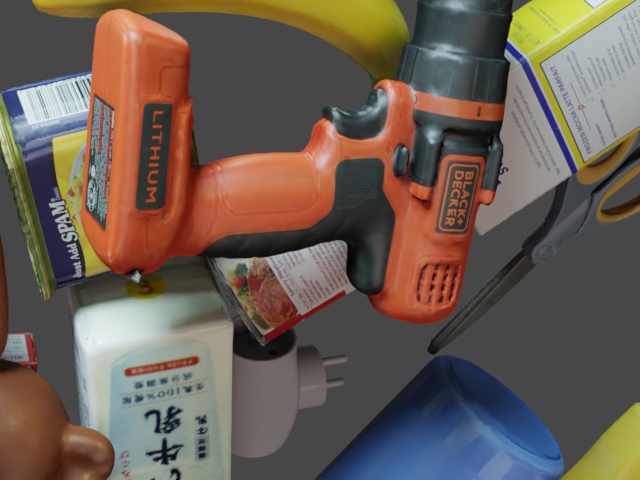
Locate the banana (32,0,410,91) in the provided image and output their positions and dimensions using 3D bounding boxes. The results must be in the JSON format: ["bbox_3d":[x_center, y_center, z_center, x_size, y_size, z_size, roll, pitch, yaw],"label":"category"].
[{"bbox_3d":[-0.028,-0.107,0.487,0.197,0.037,0.070,13,117,-31],"label":"banana"}]

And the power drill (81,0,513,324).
[{"bbox_3d":[-0.003,-0.052,0.463,0.187,0.057,0.184,2,104,-25],"label":"power drill"}]

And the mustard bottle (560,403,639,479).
[{"bbox_3d":[0.210,0.212,0.824,0.096,0.058,0.192,25,112,-41],"label":"mustard bottle"}]

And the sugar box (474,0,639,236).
[{"bbox_3d":[0.135,-0.087,0.571,0.176,0.048,0.093,-31,132,6],"label":"sugar box"}]

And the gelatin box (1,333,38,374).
[{"bbox_3d":[-0.197,0.086,0.564,0.089,0.030,0.073,-1,124,-24],"label":"gelatin box"}]

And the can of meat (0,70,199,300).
[{"bbox_3d":[-0.102,-0.031,0.500,0.083,0.057,0.102,-16,131,-15],"label":"can of meat"}]

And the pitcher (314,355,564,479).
[{"bbox_3d":[0.046,0.196,0.704,0.145,0.149,0.243,34,104,-22],"label":"pitcher"}]

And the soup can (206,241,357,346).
[{"bbox_3d":[-0.004,0.001,0.560,0.102,0.068,0.068,-31,132,-1],"label":"soup can"}]

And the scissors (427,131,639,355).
[{"bbox_3d":[0.133,-0.012,0.647,0.202,0.016,0.096,-34,130,2],"label":"scissors"}]
